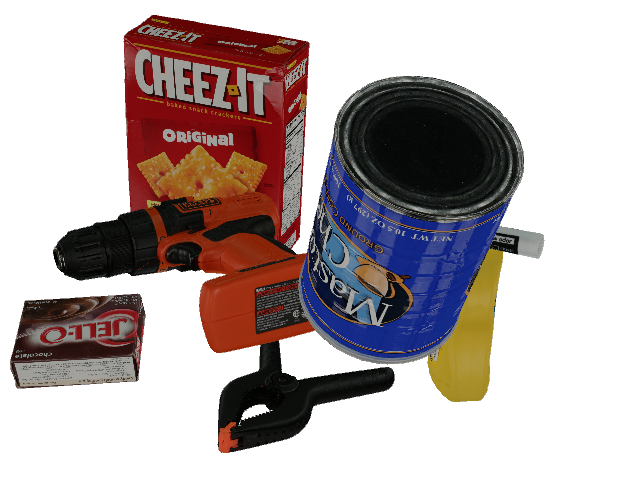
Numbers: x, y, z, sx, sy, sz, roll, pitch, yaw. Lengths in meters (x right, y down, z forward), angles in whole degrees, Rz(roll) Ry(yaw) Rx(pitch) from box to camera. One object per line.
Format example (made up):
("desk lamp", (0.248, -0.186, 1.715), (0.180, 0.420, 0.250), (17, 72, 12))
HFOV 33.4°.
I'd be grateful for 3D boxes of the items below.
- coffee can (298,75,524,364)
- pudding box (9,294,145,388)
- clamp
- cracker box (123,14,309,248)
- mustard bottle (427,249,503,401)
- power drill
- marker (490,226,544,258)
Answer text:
("coffee can", (0.047, -0.008, 0.612), (0.102, 0.103, 0.140), (0, -37, -11))
("pudding box", (-0.222, 0.092, 0.985), (0.113, 0.039, 0.090), (-5, 34, -2))
("clamp", (-0.029, 0.156, 1.094), (0.165, 0.036, 0.209), (16, 30, 20))
("cracker box", (-0.102, -0.094, 1.030), (0.164, 0.214, 0.072), (12, 32, 14))
("mustard bottle", (0.136, 0.050, 0.997), (0.058, 0.192, 0.096), (-1, 31, -2))
("power drill", (-0.087, 0.017, 0.791), (0.184, 0.057, 0.188), (-14, 26, -25))
("marker", (0.110, -0.007, 0.817), (0.121, 0.020, 0.020), (12, 5, 24))
